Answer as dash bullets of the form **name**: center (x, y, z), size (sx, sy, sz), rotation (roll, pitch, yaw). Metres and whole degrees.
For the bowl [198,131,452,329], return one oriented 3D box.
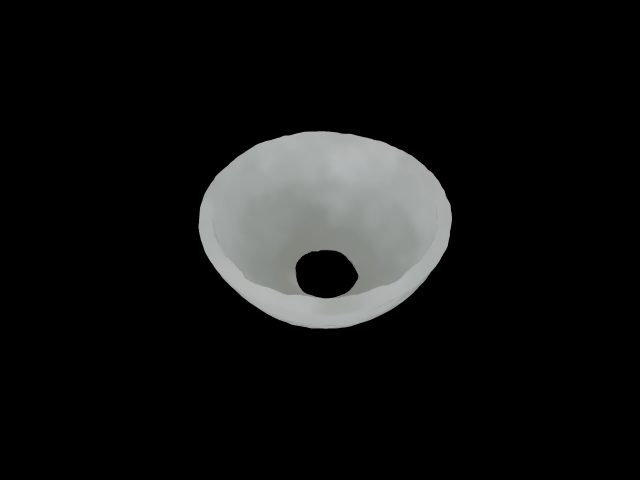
- **bowl**: center (0.004, 0.001, 0.400), size (0.167, 0.075, 0.167), rotation (0, 47, 0)
